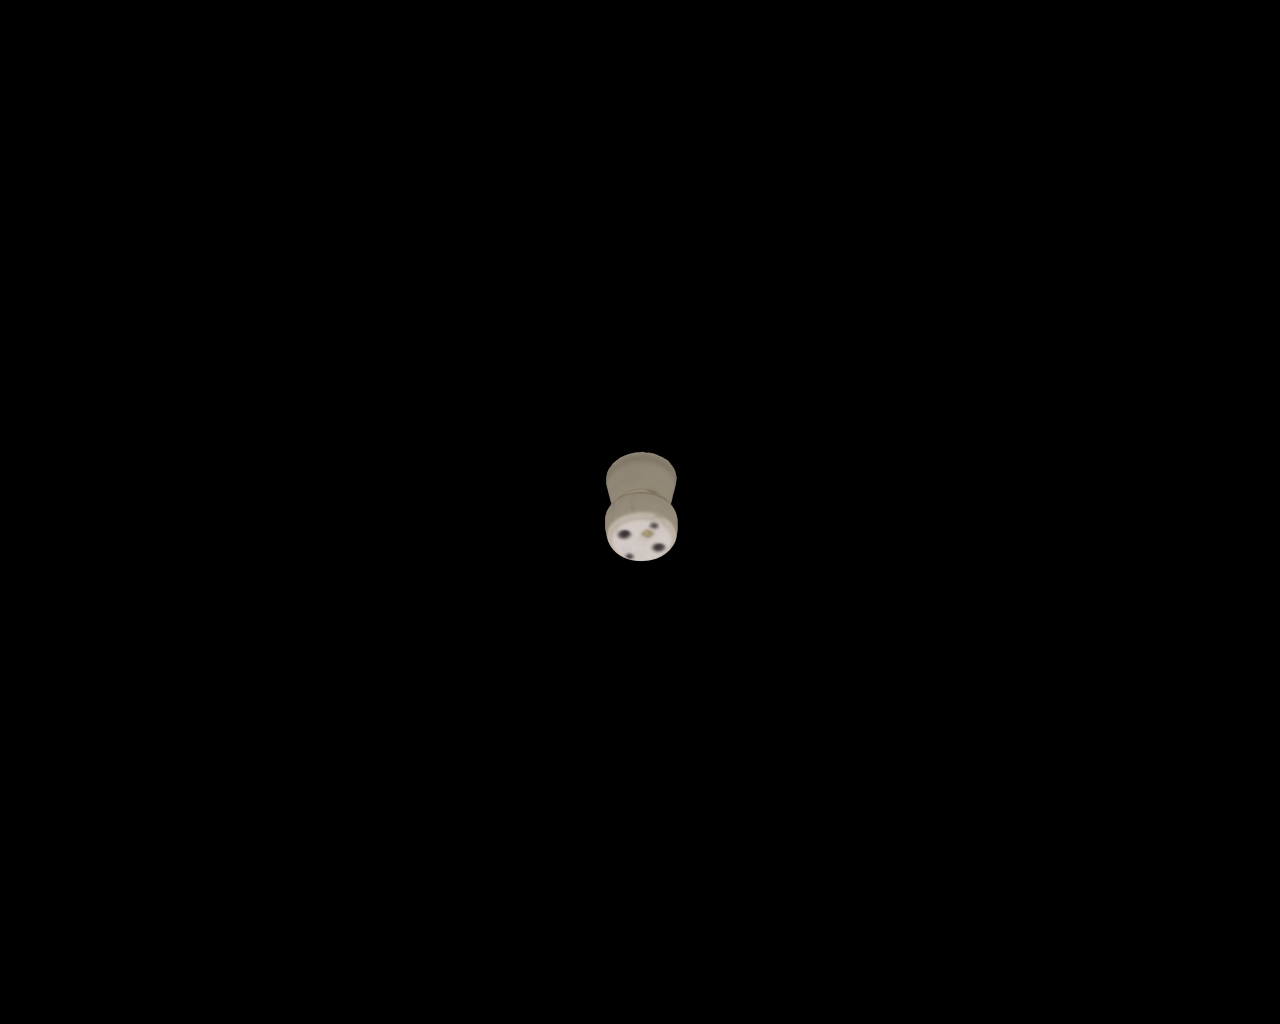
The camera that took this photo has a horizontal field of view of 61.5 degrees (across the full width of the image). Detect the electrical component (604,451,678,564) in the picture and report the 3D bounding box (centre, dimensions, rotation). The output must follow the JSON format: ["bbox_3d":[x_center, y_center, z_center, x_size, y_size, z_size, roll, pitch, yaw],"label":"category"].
[{"bbox_3d":[0.001,-0.003,0.650,0.045,0.055,0.044,0,-44,0],"label":"electrical component"}]
